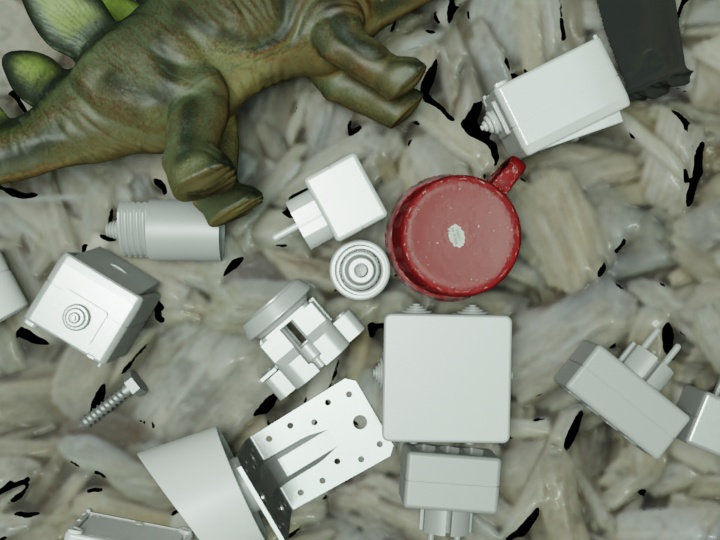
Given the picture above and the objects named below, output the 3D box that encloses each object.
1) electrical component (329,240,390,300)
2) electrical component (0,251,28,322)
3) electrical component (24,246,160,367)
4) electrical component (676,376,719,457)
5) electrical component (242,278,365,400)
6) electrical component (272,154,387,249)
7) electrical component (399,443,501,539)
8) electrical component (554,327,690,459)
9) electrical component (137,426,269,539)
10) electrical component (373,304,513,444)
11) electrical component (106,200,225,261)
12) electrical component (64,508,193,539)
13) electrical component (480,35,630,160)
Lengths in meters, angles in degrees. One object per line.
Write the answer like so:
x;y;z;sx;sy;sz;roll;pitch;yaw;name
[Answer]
0.000;0.000;0.753;0.043;0.062;0.043;0;91;-1;electrical component
-0.266;0.017;0.751;0.055;0.055;0.047;-30;95;-1;electrical component
-0.179;0.022;0.731;0.062;0.096;0.061;31;90;-2;electrical component
0.269;0.096;0.768;0.066;0.047;0.076;22;90;-2;electrical component
-0.045;0.044;0.755;0.078;0.058;0.057;-41;94;0;electrical component
-0.027;-0.039;0.741;0.076;0.083;0.047;-28;91;-1;electrical component
0.062;0.166;0.763;0.066;0.047;0.076;5;89;-2;electrical component
0.197;0.077;0.766;0.083;0.047;0.075;39;90;-2;electrical component
-0.104;0.158;0.737;0.064;0.099;0.099;-24;91;-7;electrical component
0.059;0.074;0.762;0.100;0.048;0.099;1;91;-1;electrical component
-0.138;-0.028;0.758;0.081;0.043;0.043;0;91;-1;electrical component
-0.158;0.212;0.752;0.096;0.062;0.061;11;91;-2;electrical component
0.132;-0.112;0.754;0.096;0.062;0.061;-26;91;-1;electrical component
